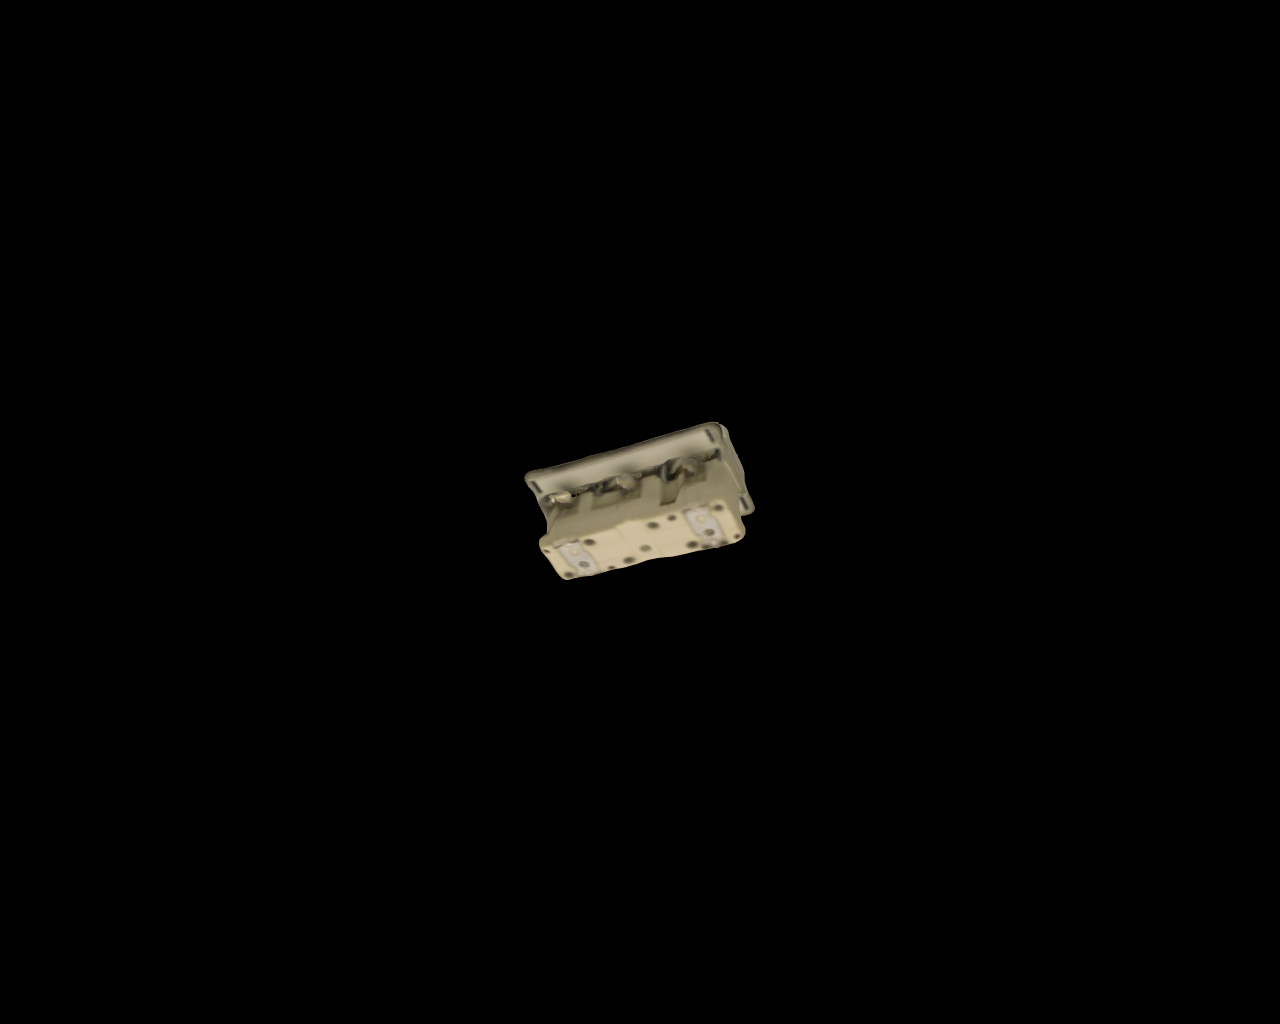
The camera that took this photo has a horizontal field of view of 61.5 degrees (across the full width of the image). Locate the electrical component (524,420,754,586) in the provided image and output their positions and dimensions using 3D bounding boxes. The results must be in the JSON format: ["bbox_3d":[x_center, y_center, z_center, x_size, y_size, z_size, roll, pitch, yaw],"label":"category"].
[{"bbox_3d":[0.001,-0.003,0.650,0.121,0.063,0.078,-14,-43,15],"label":"electrical component"}]
